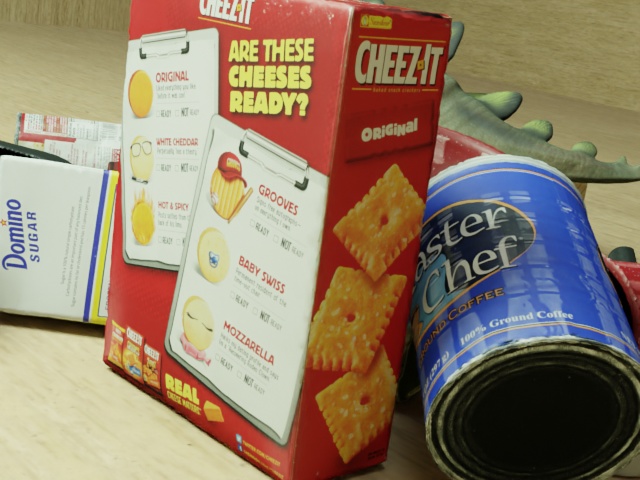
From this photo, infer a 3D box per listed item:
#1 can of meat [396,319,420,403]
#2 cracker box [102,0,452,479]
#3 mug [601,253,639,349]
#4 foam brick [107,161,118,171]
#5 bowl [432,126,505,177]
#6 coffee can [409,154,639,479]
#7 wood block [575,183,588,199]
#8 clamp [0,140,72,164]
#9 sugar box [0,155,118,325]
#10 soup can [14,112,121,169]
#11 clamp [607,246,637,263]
[{"bbox_3d":[0.030,0.050,0.628,0.084,0.057,0.101,17,17,24],"label":"can of meat"},{"bbox_3d":[-0.029,-0.014,0.520,0.071,0.214,0.164,-5,19,-42],"label":"cracker box"},{"bbox_3d":[0.186,0.061,0.628,0.081,0.093,0.117,5,29,-32],"label":"mug"},{"bbox_3d":[-0.124,-0.010,0.735,0.051,0.078,0.053,6,16,-14],"label":"foam brick"},{"bbox_3d":[0.058,-0.021,0.659,0.162,0.055,0.162,11,28,-6],"label":"bowl"},{"bbox_3d":[0.094,0.039,0.520,0.102,0.103,0.140,7,37,-7],"label":"coffee can"},{"bbox_3d":[0.140,-0.047,1.014,0.090,0.090,0.206,-3,18,-37],"label":"wood block"},{"bbox_3d":[-0.216,-0.039,0.850,0.210,0.036,0.164,22,17,17],"label":"clamp"},{"bbox_3d":[-0.106,0.007,0.639,0.176,0.093,0.048,9,0,2],"label":"sugar box"},{"bbox_3d":[-0.223,-0.076,0.960,0.102,0.068,0.068,5,14,-15],"label":"soup can"},{"bbox_3d":[0.225,0.046,0.769,0.171,0.039,0.120,-2,27,-44],"label":"clamp"}]
